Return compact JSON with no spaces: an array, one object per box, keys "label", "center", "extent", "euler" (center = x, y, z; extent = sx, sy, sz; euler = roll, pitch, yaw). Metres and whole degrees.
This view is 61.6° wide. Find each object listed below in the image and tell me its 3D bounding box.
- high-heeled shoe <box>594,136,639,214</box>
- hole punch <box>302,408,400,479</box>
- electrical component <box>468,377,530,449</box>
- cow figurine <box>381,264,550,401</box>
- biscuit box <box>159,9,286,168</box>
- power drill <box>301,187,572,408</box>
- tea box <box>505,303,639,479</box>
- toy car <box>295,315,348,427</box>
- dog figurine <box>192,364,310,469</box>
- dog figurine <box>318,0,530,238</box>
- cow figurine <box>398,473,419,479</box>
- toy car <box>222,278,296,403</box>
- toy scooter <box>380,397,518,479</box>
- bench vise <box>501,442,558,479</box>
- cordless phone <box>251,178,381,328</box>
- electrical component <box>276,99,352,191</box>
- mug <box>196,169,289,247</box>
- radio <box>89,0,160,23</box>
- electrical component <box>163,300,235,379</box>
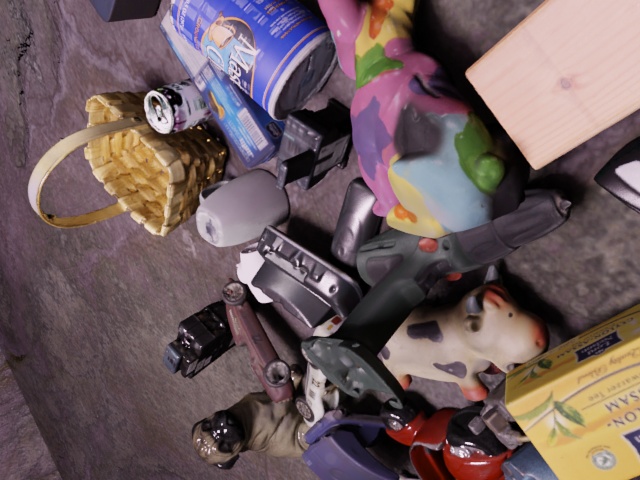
[{"label":"high-heeled shoe","center":[0.288,0.036,0.357],"extent":[0.145,0.086,0.248],"euler":[-15,86,27]},{"label":"hole punch","center":[0.041,0.293,0.728],"extent":[0.116,0.092,0.142],"euler":[14,142,-15]},{"label":"electrical component","center":[0.201,0.161,0.532],"extent":[0.045,0.102,0.078],"euler":[47,164,14]},{"label":"cow figurine","center":[0.141,0.097,0.558],"extent":[0.195,0.085,0.127],"euler":[-8,115,47]},{"label":"biscuit box","center":[-0.101,-0.186,0.625],"extent":[0.059,0.063,0.202],"euler":[-30,92,48]},{"label":"power drill","center":[0.087,0.042,0.481],"extent":[0.086,0.207,0.232],"euler":[44,153,-18]},{"label":"tea box","center":[0.247,0.119,0.427],"extent":[0.169,0.068,0.098],"euler":[-38,87,21]},{"label":"toy car","center":[0.011,0.180,0.737],"extent":[0.056,0.073,0.201],"euler":[29,132,29]},{"label":"dog figurine","center":[-0.088,0.307,0.825],"extent":[0.172,0.190,0.121],"euler":[51,139,4]},{"label":"dog figurine","center":[0.072,-0.124,0.438],"extent":[0.192,0.108,0.219],"euler":[-131,21,-75]},{"label":"cow figurine","center":[0.160,0.414,0.751],"extent":[0.098,0.068,0.167],"euler":[-12,107,41]},{"label":"toy car","center":[-0.096,0.147,0.792],"extent":[0.202,0.053,0.089],"euler":[57,169,22]},{"label":"toy scooter","center":[0.160,0.260,0.645],"extent":[0.184,0.075,0.135],"euler":[-7,110,49]},{"label":"bench vise","center":[0.281,0.302,0.504],"extent":[0.241,0.129,0.223],"euler":[48,149,36]},{"label":"cordless phone","center":[-0.002,-0.002,0.648],"extent":[0.147,0.089,0.184],"euler":[33,122,26]},{"label":"electrical component","center":[-0.014,-0.093,0.558],"extent":[0.048,0.119,0.074],"euler":[37,138,21]},{"label":"mug","center":[-0.113,-0.043,0.692],"extent":[0.110,0.107,0.080],"euler":[32,132,22]},{"label":"radio","center":[-0.227,-0.381,0.619],"extent":[0.131,0.073,0.229],"euler":[54,137,5]},{"label":"electrical component","center":[-0.189,0.161,0.874],"extent":[0.058,0.134,0.114],"euler":[42,135,16]}]
